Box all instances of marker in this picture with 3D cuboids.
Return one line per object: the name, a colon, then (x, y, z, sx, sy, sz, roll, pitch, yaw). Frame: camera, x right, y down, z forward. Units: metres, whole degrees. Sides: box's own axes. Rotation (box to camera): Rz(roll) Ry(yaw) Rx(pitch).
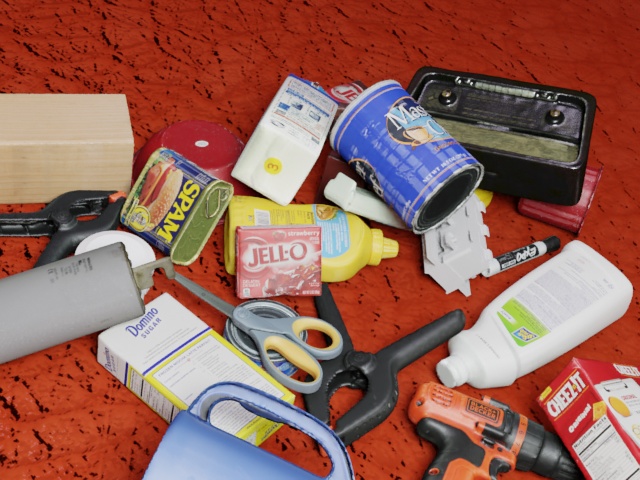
marker: (0.238, 0.018, 1.255, 0.120, 0.020, 0.020, -18, 52, -31)

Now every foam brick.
foam brick: (0.032, -0.075, 1.252, 0.053, 0.078, 0.051, 22, 43, 4)

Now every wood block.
wood block: (-0.314, -0.100, 1.171, 0.205, 0.090, 0.091, -3, 46, -17)

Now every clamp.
clamp: (0.033, 0.124, 1.066, 0.165, 0.036, 0.209, 15, 47, 25)
clamp: (-0.284, -0.015, 1.130, 0.120, 0.039, 0.171, 38, 44, 15)

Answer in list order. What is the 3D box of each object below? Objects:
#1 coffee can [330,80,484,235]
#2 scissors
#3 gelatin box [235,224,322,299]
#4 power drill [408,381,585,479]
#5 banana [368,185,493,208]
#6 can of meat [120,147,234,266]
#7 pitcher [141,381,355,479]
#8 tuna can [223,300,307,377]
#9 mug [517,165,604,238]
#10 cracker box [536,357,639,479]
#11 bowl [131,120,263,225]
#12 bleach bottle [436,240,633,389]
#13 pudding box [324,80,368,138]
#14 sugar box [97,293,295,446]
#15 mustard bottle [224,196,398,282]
coffee can: (0.093, -0.091, 1.159, 0.102, 0.103, 0.140, -26, 64, -36)
scissors: (-0.058, 0.074, 1.065, 0.096, 0.016, 0.202, -26, 56, -35)
gelatin box: (-0.043, 0.022, 1.107, 0.089, 0.073, 0.030, -1, 8, -11)
power drill: (0.155, 0.231, 0.985, 0.184, 0.057, 0.187, 21, 41, 3)
banana: (0.127, -0.063, 1.298, 0.197, 0.037, 0.069, 9, 27, -8)
can of meat: (-0.156, -0.038, 1.146, 0.084, 0.102, 0.057, 33, 6, 22)
pitcher: (-0.030, 0.233, 0.871, 0.243, 0.149, 0.145, 22, 32, 2)
tuna can: (-0.056, 0.101, 1.077, 0.086, 0.034, 0.086, 8, 42, -8)
mug: (0.295, -0.063, 1.310, 0.081, 0.093, 0.117, 20, 26, 12)
cracker box: (0.321, 0.218, 1.000, 0.163, 0.072, 0.214, 12, 37, -38)
bowl: (-0.140, -0.090, 1.235, 0.162, 0.055, 0.162, 8, 43, -8)
bleach bottle: (0.219, 0.088, 1.146, 0.250, 0.068, 0.103, -24, 51, -31)
pudding box: (0.048, -0.154, 1.365, 0.089, 0.039, 0.114, -23, 55, -34)
sugar box: (-0.120, 0.132, 1.018, 0.176, 0.048, 0.093, 35, 46, 25)
mustard bottle: (-0.008, 0.002, 1.174, 0.191, 0.058, 0.096, 5, 44, -11)
